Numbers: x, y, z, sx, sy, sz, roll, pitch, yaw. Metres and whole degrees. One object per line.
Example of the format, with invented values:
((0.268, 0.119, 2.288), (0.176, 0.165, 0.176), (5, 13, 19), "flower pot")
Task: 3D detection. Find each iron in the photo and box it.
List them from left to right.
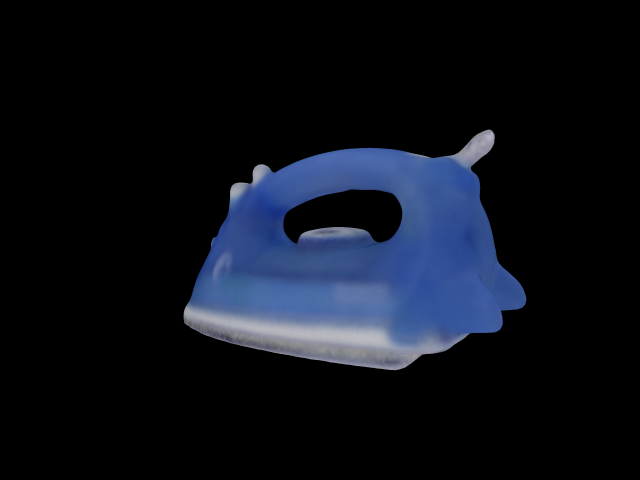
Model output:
((0.004, 0.001, 0.400), (0.257, 0.141, 0.119), (2, 4, 27), "iron")
